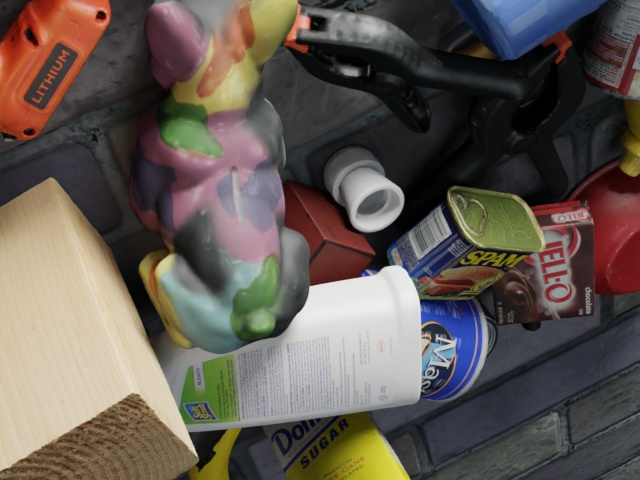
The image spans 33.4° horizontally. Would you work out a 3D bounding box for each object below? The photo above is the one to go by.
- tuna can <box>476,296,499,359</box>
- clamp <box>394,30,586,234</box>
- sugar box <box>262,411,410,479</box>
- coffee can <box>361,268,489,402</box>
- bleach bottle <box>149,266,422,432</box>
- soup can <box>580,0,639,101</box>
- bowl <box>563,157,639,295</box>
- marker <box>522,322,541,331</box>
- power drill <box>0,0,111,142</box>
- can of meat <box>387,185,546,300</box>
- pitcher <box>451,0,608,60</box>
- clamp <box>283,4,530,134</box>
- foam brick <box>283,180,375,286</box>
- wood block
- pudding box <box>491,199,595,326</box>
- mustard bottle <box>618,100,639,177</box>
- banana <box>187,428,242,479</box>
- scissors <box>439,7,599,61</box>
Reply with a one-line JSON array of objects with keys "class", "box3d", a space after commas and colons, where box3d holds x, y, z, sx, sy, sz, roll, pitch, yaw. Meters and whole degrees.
[{"class": "tuna can", "box3d": [0.123, 0.091, 0.992, 0.086, 0.034, 0.086, -16, 134, -17]}, {"class": "clamp", "box3d": [0.158, -0.085, 0.833, 0.164, 0.036, 0.210, -10, 146, -26]}, {"class": "sugar box", "box3d": [0.022, 0.203, 0.930, 0.093, 0.176, 0.048, -35, 139, 1]}, {"class": "coffee can", "box3d": [0.056, 0.078, 0.892, 0.140, 0.103, 0.103, 13, 120, -37]}, {"class": "bleach bottle", "box3d": [-0.056, 0.084, 0.758, 0.250, 0.068, 0.102, -7, 114, -8]}, {"class": "soup can", "box3d": [0.243, -0.166, 0.809, 0.068, 0.068, 0.102, -8, 130, -24]}, {"class": "bowl", "box3d": [0.289, -0.002, 0.991, 0.162, 0.055, 0.162, -16, 134, -18]}, {"class": "marker", "box3d": [0.200, 0.044, 1.006, 0.020, 0.020, 0.121, -21, 136, -12]}, {"class": "power drill", "box3d": [-0.212, -0.143, 0.578, 0.187, 0.057, 0.185, 21, 119, -37]}, {"class": "can of meat", "box3d": [0.115, 0.005, 0.857, 0.101, 0.057, 0.084, 5, 144, -42]}, {"class": "pitcher", "box3d": [0.182, -0.236, 0.682, 0.243, 0.149, 0.145, -35, 153, 7]}, {"class": "clamp", "box3d": [0.045, -0.116, 0.744, 0.171, 0.039, 0.120, 17, 156, -21]}, {"class": "foam brick", "box3d": [-0.005, 0.001, 0.808, 0.052, 0.078, 0.051, 17, 119, -37]}, {"class": "wood block", "box3d": [-0.164, 0.069, 0.682, 0.091, 0.206, 0.090, -32, 137, -2]}, {"class": "pudding box", "box3d": [0.194, 0.021, 0.940, 0.090, 0.039, 0.113, -7, 131, 8]}, {"class": "mustard bottle", "box3d": [0.307, -0.134, 0.881, 0.096, 0.058, 0.192, 8, 123, -36]}, {"class": "banana", "box3d": [-0.079, 0.164, 0.943, 0.069, 0.037, 0.198, -15, 138, -43]}, {"class": "scissors", "box3d": [0.188, -0.159, 0.779, 0.202, 0.016, 0.096, -17, 149, 11]}]
